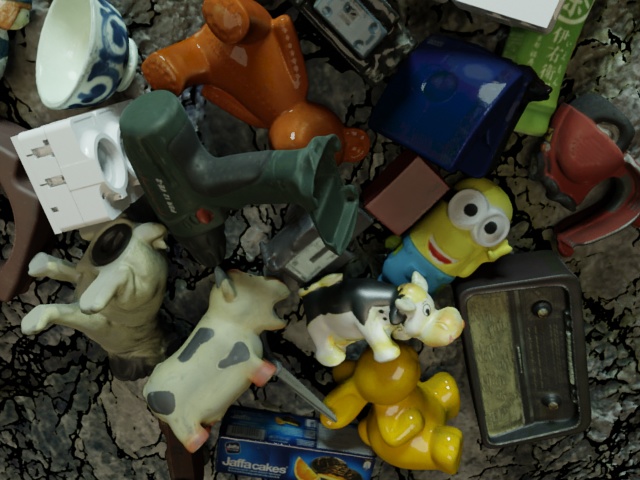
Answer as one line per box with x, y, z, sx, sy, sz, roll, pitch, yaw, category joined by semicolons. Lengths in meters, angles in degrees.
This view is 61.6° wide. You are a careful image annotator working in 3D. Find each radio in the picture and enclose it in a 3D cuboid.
0.236;0.129;0.630;0.131;0.073;0.229;-12;114;9;radio

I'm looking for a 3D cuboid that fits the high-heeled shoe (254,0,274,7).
-0.007;-0.313;0.433;0.086;0.145;0.248;21;108;-7;high-heeled shoe

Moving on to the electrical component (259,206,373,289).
-0.001;-0.002;0.592;0.119;0.048;0.074;-44;125;16;electrical component

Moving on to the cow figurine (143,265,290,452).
-0.109;0.115;0.588;0.127;0.085;0.195;45;80;-1;cow figurine

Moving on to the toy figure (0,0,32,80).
-0.325;-0.201;0.521;0.064;0.057;0.154;38;97;31;toy figure

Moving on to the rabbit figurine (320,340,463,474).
0.085;0.179;0.636;0.163;0.122;0.173;0;133;24;rabbit figurine

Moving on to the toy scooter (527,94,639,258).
0.284;-0.054;0.569;0.183;0.075;0.135;40;110;-17;toy scooter

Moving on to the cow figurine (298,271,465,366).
0.059;0.071;0.558;0.167;0.068;0.098;-14;104;32;cow figurine

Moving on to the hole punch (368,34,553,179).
0.121;-0.127;0.505;0.092;0.142;0.115;-6;125;-45;hole punch

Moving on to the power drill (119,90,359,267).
-0.071;-0.039;0.514;0.208;0.086;0.231;10;146;25;power drill

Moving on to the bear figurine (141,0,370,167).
-0.049;-0.125;0.518;0.120;0.132;0.195;-28;103;27;bear figurine

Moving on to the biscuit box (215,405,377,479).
-0.032;0.272;0.700;0.203;0.059;0.062;9;111;-3;biscuit box

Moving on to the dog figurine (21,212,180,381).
-0.194;0.070;0.591;0.172;0.121;0.190;-21;141;18;dog figurine

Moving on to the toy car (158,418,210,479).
-0.175;0.238;0.673;0.053;0.089;0.201;0;110;5;toy car

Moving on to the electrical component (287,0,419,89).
0.026;-0.198;0.483;0.115;0.134;0.058;41;105;-12;electrical component

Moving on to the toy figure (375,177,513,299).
0.128;0.006;0.589;0.082;0.089;0.180;31;117;-23;toy figure

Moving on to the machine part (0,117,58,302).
-0.389;-0.040;0.572;0.201;0.087;0.201;24;111;-8;machine part
